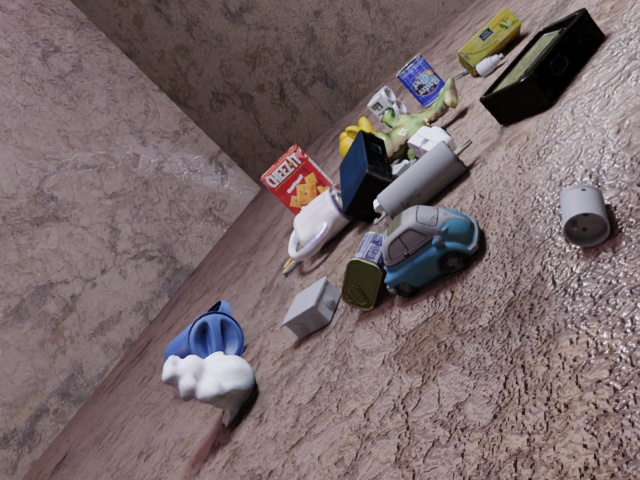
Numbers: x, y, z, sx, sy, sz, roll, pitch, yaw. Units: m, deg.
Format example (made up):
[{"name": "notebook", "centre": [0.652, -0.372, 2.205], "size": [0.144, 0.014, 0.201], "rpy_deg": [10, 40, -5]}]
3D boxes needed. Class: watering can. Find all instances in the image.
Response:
[{"name": "watering can", "centre": [0.004, -0.069, 1.367], "size": [0.222, 0.103, 0.354], "rpy_deg": [-39, 19, 20]}]

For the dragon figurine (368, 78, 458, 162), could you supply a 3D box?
[{"name": "dragon figurine", "centre": [0.210, -0.239, 1.323], "size": [0.409, 0.121, 0.246], "rpy_deg": [-53, 20, 6]}]

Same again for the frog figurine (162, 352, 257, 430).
[{"name": "frog figurine", "centre": [-0.196, 0.245, 0.922], "size": [0.122, 0.158, 0.139], "rpy_deg": [-42, 13, 12]}]
